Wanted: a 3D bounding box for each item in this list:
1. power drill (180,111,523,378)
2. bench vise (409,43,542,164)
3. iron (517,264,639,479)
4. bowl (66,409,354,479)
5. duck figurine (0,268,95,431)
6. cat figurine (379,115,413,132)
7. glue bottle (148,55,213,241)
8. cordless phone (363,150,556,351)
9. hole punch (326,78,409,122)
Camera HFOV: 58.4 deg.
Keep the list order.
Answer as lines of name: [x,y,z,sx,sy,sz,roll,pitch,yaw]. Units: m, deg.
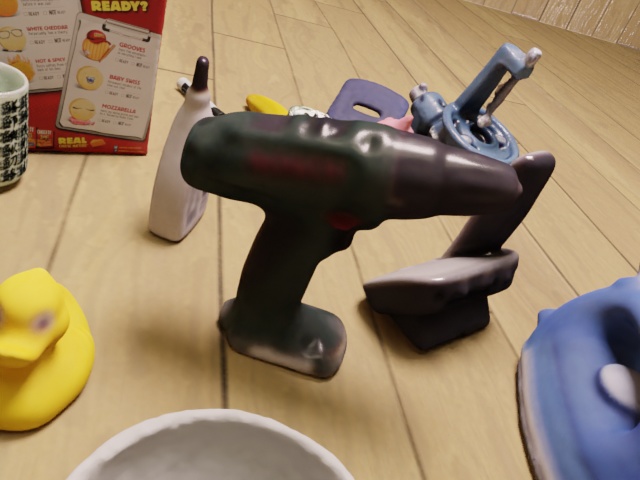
power drill: [0.004,0.002,0.433,0.229,0.208,0.075,17,33,-2]
bench vise: [0.195,-0.177,0.781,0.207,0.220,0.122,36,37,25]
iron: [0.237,0.122,0.436,0.118,0.141,0.258,21,33,3]
bowl: [-0.054,0.171,0.279,0.167,0.075,0.167,13,33,-9]
duck figurine: [-0.186,0.056,0.370,0.077,0.086,0.104,11,34,-12]
cat figurine: [0.078,-0.101,0.704,0.067,0.118,0.128,26,33,10]
glue bottle: [-0.120,-0.086,0.532,0.037,0.173,0.078,20,33,3]
cordless phone: [0.131,-0.002,0.524,0.148,0.185,0.094,-15,46,-41]
hole punch: [0.066,-0.171,0.825,0.108,0.091,0.101,23,33,6]
